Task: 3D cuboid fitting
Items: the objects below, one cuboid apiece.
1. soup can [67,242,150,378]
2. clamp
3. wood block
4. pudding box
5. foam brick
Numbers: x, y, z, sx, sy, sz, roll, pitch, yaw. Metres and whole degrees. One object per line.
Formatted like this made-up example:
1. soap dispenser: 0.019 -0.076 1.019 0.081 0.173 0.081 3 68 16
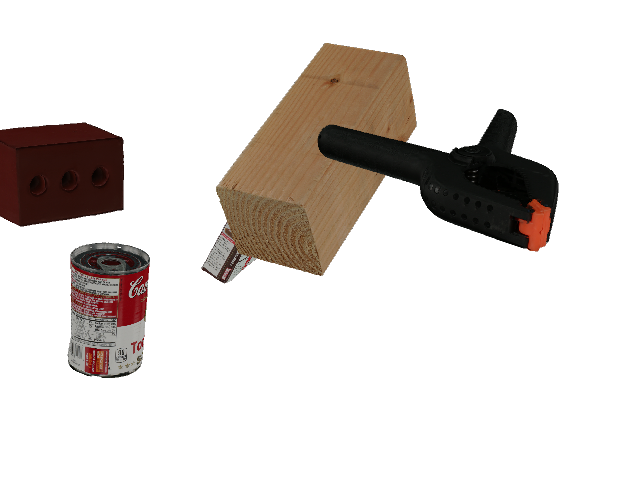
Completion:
1. soup can: -0.187 0.061 0.937 0.068 0.102 0.068 6 19 -2
2. clamp: 0.094 -0.048 0.755 0.164 0.036 0.210 -5 26 -11
3. wood block: 0.002 -0.079 0.975 0.091 0.205 0.090 14 -38 26
4. pudding box: -0.089 -0.007 1.302 0.039 0.090 0.113 34 31 7
5. foam brick: -0.177 -0.046 0.708 0.078 0.053 0.051 -12 25 -38
